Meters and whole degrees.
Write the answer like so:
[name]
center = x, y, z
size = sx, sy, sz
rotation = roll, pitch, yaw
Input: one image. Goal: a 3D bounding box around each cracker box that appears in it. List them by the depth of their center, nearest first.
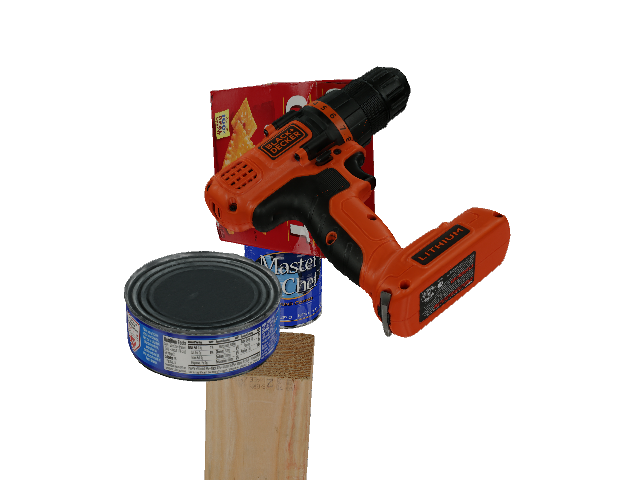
[cracker box]
center = -0.033, -0.073, 1.058
size = 0.072, 0.164, 0.214
rotation = -6, 8, -31

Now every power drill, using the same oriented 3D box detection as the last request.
[power drill]
center = 0.039, -0.033, 0.747
size = 0.184, 0.057, 0.188
rotation = -38, 56, -19

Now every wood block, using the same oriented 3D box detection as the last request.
[wood block]
center = -0.056, 0.192, 0.959
size = 0.090, 0.206, 0.091
rotation = 4, 21, 0

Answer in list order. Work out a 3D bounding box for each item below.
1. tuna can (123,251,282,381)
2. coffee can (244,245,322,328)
[tuna can]
center = -0.064, 0.041, 0.587
size = 0.086, 0.034, 0.086
rotation = 2, 28, -1
[coffee can]
center = -0.048, 0.029, 1.382
size = 0.103, 0.140, 0.103
rotation = 0, 26, 0
